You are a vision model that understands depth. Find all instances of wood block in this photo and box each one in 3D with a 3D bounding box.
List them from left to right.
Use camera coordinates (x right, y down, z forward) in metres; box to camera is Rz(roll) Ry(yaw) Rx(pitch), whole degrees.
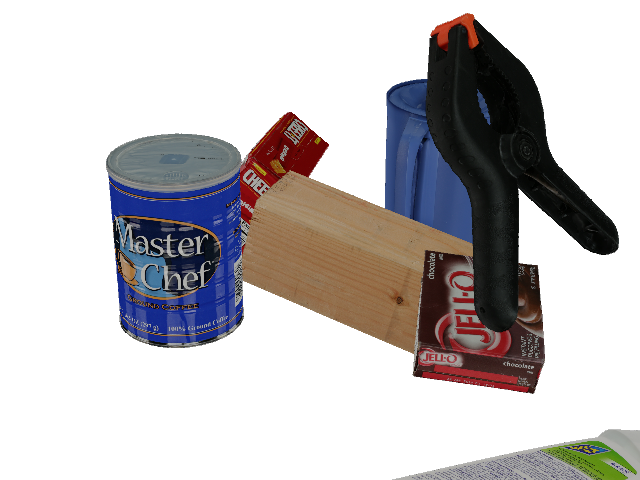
[{"bbox_3d":[0.038,0.022,1.011,0.206,0.091,0.090,23,30,11],"label":"wood block"}]

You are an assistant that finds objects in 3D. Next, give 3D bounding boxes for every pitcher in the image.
[{"bbox_3d":[0.127,-0.048,1.193,0.149,0.243,0.145,-6,28,-17],"label":"pitcher"}]

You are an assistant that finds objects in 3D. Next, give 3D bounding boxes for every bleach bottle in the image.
[{"bbox_3d":[0.144,0.159,0.619,0.250,0.068,0.103,-8,20,-26],"label":"bleach bottle"}]

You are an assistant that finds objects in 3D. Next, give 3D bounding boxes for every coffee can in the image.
[{"bbox_3d":[-0.112,-0.001,0.844,0.103,0.140,0.103,0,27,0],"label":"coffee can"}]

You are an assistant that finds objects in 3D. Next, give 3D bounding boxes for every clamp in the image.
[{"bbox_3d":[0.099,-0.037,0.594,0.039,0.171,0.120,-20,16,48],"label":"clamp"}]

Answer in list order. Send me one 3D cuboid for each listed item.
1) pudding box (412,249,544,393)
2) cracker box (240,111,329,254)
[{"bbox_3d":[0.117,0.059,0.796,0.090,0.039,0.113,8,36,2],"label":"pudding box"},{"bbox_3d":[-0.097,-0.033,1.218,0.214,0.072,0.164,-46,8,27],"label":"cracker box"}]
